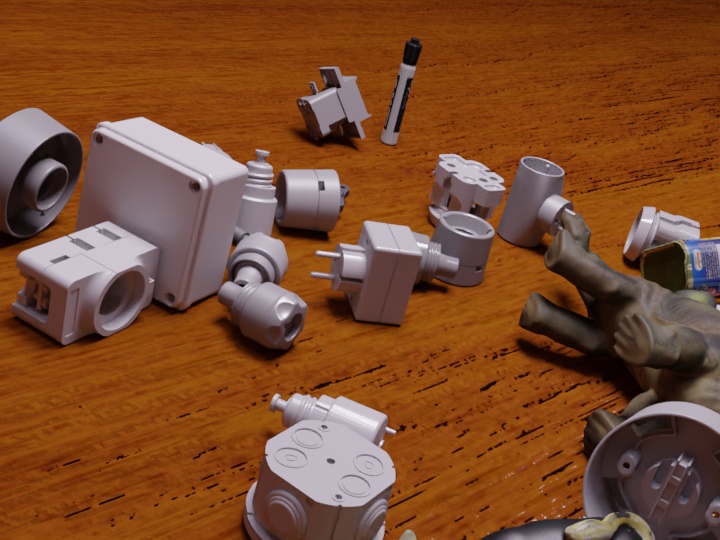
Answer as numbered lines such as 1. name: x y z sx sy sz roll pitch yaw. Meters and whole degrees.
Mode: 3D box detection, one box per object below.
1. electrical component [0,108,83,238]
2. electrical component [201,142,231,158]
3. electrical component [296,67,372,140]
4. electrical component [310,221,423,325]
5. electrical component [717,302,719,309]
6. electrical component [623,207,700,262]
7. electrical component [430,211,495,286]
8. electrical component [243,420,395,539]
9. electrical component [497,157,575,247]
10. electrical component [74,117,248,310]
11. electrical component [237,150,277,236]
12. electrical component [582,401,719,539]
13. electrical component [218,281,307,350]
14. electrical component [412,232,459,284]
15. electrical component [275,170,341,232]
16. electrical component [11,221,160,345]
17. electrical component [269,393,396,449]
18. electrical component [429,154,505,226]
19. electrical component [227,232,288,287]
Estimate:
1. electrical component: -0.259 -0.074 0.814 0.064 0.099 0.099 28 29 12
2. electrical component: -0.136 -0.093 0.977 0.040 0.040 0.046 4 23 -22
3. electrical component: -0.030 -0.173 1.150 0.064 0.081 0.042 -29 20 -18
4. electrical component: 0.000 0.000 0.838 0.077 0.065 0.047 7 28 -16
5. electrical component: 0.326 0.051 0.938 0.077 0.043 0.079 13 27 -4
6. electrical component: 0.297 -0.029 1.062 0.057 0.058 0.078 22 27 6
7. electrical component: 0.088 -0.020 0.944 0.055 0.047 0.055 12 27 -6
8. electrical component: -0.022 0.126 0.601 0.080 0.051 0.080 12 27 -6
9. electrical component: 0.177 -0.057 1.030 0.079 0.077 0.043 33 31 31
10. electrical component: -0.149 -0.043 0.796 0.109 0.108 0.056 26 26 21
11. electrical component: -0.089 -0.061 0.903 0.040 0.078 0.040 12 12 -3
12. electrical component: 0.191 0.132 0.657 0.099 0.099 0.064 27 23 22
13. electrical component: -0.073 0.028 0.771 0.062 0.043 0.043 25 28 22
14. electrical component: 0.052 -0.009 0.908 0.062 0.043 0.043 14 27 -6
15. electrical component: -0.047 -0.062 0.947 0.047 0.055 0.055 2 29 -18
16. electrical component: -0.184 0.009 0.740 0.056 0.050 0.089 27 29 22
17. electrical component: -0.019 0.097 0.670 0.078 0.040 0.040 21 27 12
18. electrical component: 0.099 -0.069 1.033 0.058 0.057 0.078 -6 34 -37
19. electrical component: -0.081 0.001 0.819 0.043 0.043 0.062 17 28 3
